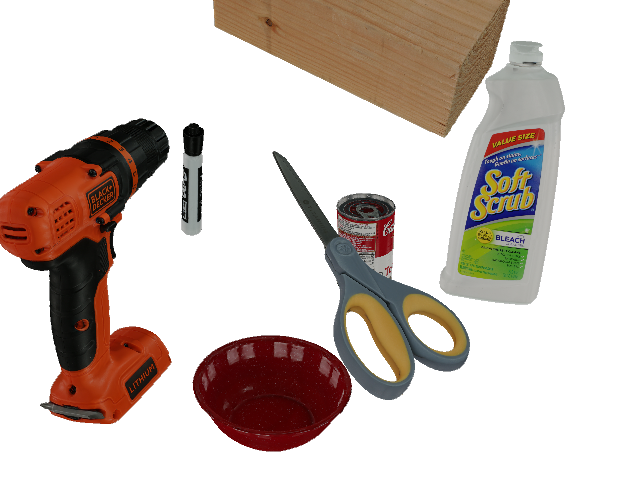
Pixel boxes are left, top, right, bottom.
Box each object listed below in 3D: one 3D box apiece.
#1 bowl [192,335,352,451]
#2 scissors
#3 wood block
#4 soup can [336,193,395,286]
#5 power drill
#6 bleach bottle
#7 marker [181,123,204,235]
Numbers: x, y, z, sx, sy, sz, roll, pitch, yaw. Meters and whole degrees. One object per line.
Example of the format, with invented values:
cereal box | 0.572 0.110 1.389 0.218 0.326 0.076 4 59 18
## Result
bowl | -0.049 0.166 1.096 0.162 0.055 0.162 2 31 -1
scissors | 0.033 0.016 0.685 0.096 0.202 0.016 4 -44 -22
wood block | 0.028 -0.176 0.810 0.206 0.090 0.091 28 -28 13
soup can | 0.052 0.005 1.252 0.068 0.102 0.068 0 27 0
power drill | -0.153 0.020 0.759 0.057 0.188 0.184 5 25 22
bleach bottle | 0.178 -0.067 1.038 0.103 0.251 0.068 8 20 14
marker | -0.117 -0.055 0.973 0.020 0.121 0.020 4 42 -4
